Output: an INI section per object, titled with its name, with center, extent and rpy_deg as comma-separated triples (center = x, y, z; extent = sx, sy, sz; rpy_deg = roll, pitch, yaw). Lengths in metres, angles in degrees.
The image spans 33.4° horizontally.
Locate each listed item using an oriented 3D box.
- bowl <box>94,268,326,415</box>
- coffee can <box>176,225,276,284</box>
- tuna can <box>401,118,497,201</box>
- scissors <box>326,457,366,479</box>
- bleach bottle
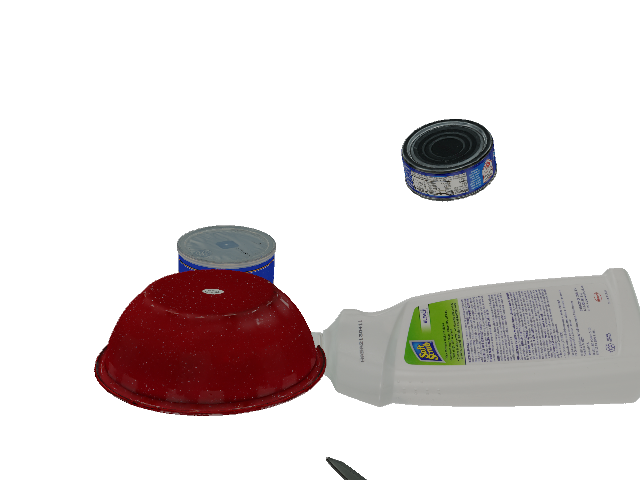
[bowl]
center = -0.075, 0.060, 0.737
extent = 0.162, 0.055, 0.162
rpy_deg = 1, 18, -1
[coffee can]
center = -0.100, 0.067, 1.131
extent = 0.103, 0.140, 0.103
rpy_deg = 2, 22, -1
[tuna can]
center = 0.118, -0.076, 0.981
extent = 0.086, 0.034, 0.086
rpy_deg = -9, 38, 7
[scissors]
center = 0.084, 0.157, 0.523
extent = 0.096, 0.016, 0.202
rpy_deg = -2, 23, -23
[bleach bottle]
center = 0.107, 0.074, 0.790
extent = 0.251, 0.102, 0.068
rpy_deg = -1, -42, -1
